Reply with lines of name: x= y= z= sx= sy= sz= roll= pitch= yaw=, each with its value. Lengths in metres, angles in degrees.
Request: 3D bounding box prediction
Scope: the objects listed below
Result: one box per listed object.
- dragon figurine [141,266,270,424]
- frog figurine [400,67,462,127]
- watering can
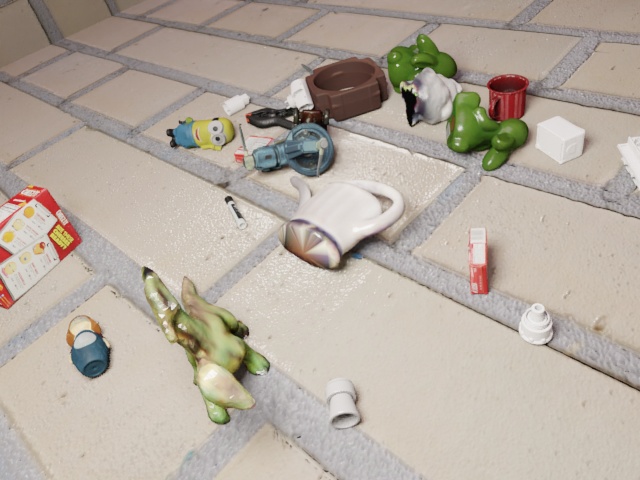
dragon figurine: x=-0.193 y=0.121 z=0.790 sx=0.123 sy=0.237 sz=0.417 roll=-34 pitch=46 yaw=-12
frog figurine: x=0.291 y=-0.358 z=1.269 sx=0.160 sy=0.121 sz=0.139 roll=-16 pitch=73 yaw=-14
watering can: x=0.003 y=-0.052 z=1.029 sx=0.349 sy=0.102 sz=0.228 roll=13 pitch=46 yaw=45
